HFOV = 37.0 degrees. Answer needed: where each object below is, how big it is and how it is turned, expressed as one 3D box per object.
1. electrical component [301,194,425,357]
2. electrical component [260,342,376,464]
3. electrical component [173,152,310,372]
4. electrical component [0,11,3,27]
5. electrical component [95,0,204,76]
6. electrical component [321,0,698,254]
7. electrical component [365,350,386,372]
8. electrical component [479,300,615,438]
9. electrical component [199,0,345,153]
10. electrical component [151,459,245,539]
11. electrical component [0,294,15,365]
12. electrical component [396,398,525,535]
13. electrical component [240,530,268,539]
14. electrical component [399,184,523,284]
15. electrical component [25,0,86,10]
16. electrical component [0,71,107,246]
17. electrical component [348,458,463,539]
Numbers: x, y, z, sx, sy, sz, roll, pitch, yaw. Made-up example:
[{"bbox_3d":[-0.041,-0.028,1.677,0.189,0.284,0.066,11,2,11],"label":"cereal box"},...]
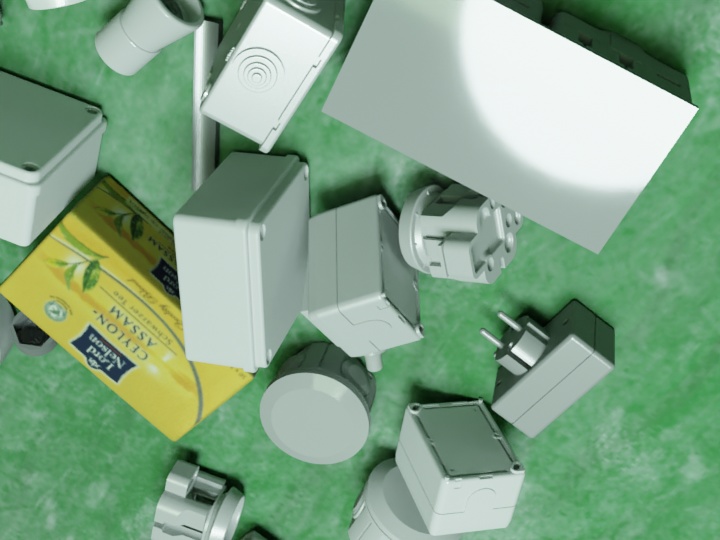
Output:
[{"bbox_3d":[0.000,0.000,0.702,0.061,0.096,0.061,-17,143,22],"label":"electrical component"},{"bbox_3d":[-0.029,0.097,0.784,0.080,0.051,0.080,6,120,10],"label":"electrical component"},{"bbox_3d":[-0.074,-0.008,0.703,0.056,0.108,0.108,7,120,12],"label":"electrical component"},{"bbox_3d":[-0.260,-0.176,0.689,0.045,0.045,0.055,-12,116,19],"label":"electrical component"},{"bbox_3d":[-0.135,-0.152,0.676,0.065,0.044,0.044,-32,108,31],"label":"electrical component"},{"bbox_3d":[0.087,-0.105,0.637,0.186,0.060,0.105,27,121,-3],"label":"electrical component"},{"bbox_3d":[0.006,0.044,0.756,0.035,0.035,0.061,-1,121,14],"label":"electrical component"},{"bbox_3d":[0.117,0.057,0.729,0.076,0.047,0.083,37,120,-8],"label":"electrical component"},{"bbox_3d":[-0.052,-0.132,0.634,0.048,0.099,0.099,27,122,-17],"label":"electrical component"},{"bbox_3d":[-0.128,0.195,0.859,0.057,0.058,0.078,19,122,6],"label":"electrical component"},{"bbox_3d":[-0.316,0.047,0.816,0.099,0.064,0.099,6,120,11],"label":"electrical component"},{"bbox_3d":[0.066,0.137,0.763,0.062,0.096,0.061,-2,123,-19],"label":"electrical component"},{"bbox_3d":[-0.085,0.247,0.881,0.047,0.055,0.055,42,120,-7],"label":"electrical component"},{"bbox_3d":[0.062,-0.025,0.684,0.057,0.078,0.058,5,123,32],"label":"electrical component"},{"bbox_3d":[-0.211,-0.200,0.660,0.079,0.043,0.077,-9,117,3],"label":"electrical component"},{"bbox_3d":[-0.239,-0.079,0.702,0.109,0.108,0.056,21,124,1],"label":"electrical component"},{"bbox_3d":[0.034,0.185,0.803,0.080,0.080,0.051,28,127,-3],"label":"electrical component"}]
